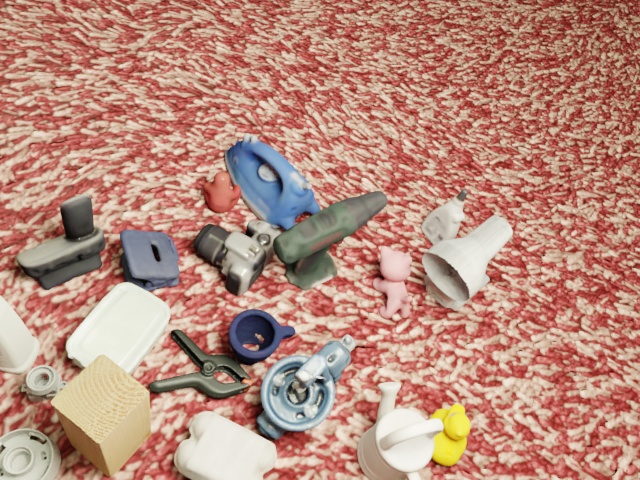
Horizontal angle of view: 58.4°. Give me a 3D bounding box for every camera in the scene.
[{"bbox_3d":[-0.163,0.010,1.109,0.136,0.101,0.143,31,55,6],"label":"camera"}]

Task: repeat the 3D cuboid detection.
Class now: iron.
[{"bbox_3d":[-0.110,-0.145,1.202,0.258,0.141,0.119,44,57,15],"label":"iron"}]

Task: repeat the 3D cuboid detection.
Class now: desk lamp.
[{"bbox_3d":[0.285,0.049,1.141,0.204,0.213,0.117,-34,71,-31],"label":"desk lamp"}]

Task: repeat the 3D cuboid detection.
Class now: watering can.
[{"bbox_3d":[0.129,0.320,0.928,0.101,0.194,0.172,-26,67,-29],"label":"watering can"}]

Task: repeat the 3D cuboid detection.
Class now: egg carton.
[{"bbox_3d":[-0.149,0.346,0.909,0.150,0.069,0.107,26,54,2],"label":"egg carton"}]

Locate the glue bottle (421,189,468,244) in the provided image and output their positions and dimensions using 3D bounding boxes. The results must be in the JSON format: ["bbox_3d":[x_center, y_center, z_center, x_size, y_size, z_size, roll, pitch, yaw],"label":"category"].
[{"bbox_3d":[0.277,-0.052,1.231,0.037,0.173,0.078,-23,66,-27],"label":"glue bottle"}]

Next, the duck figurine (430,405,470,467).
[{"bbox_3d":[0.233,0.340,1.011,0.077,0.086,0.104,20,54,-2],"label":"duck figurine"}]

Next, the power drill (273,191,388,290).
[{"bbox_3d":[0.010,0.004,1.096,0.230,0.208,0.075,-24,66,-28],"label":"power drill"}]

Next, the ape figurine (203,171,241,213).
[{"bbox_3d":[-0.202,-0.106,1.180,0.078,0.092,0.076,20,54,-2],"label":"ape figurine"}]

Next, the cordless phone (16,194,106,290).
[{"bbox_3d":[-0.451,-0.009,0.988,0.148,0.185,0.094,-32,70,-30],"label":"cordless phone"}]

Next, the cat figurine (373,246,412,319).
[{"bbox_3d":[0.154,0.078,1.143,0.067,0.117,0.127,-5,59,-18],"label":"cat figurine"}]

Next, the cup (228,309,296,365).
[{"bbox_3d":[-0.107,0.180,1.015,0.118,0.095,0.091,-4,58,-18],"label":"cup"}]

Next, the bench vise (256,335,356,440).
[{"bbox_3d":[-0.017,0.214,0.941,0.121,0.219,0.208,27,54,3],"label":"bench vise"}]

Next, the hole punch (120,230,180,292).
[{"bbox_3d":[-0.313,0.032,1.058,0.101,0.091,0.108,-14,62,-23],"label":"hole punch"}]
